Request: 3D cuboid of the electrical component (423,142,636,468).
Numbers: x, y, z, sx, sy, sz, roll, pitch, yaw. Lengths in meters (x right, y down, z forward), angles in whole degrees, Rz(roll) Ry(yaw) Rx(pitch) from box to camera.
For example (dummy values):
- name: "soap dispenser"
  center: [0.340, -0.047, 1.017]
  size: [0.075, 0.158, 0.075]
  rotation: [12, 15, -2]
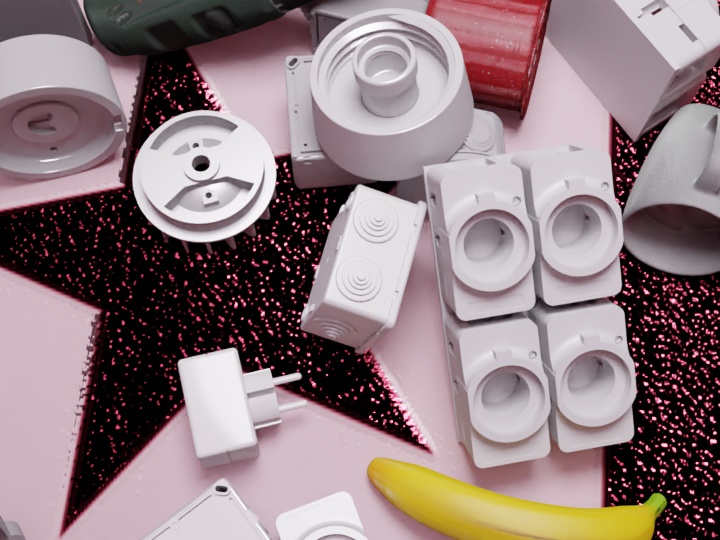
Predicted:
- name: "electrical component"
  center: [0.108, 0.022, 0.676]
  size: [0.105, 0.060, 0.186]
  rotation: [-9, 103, -5]

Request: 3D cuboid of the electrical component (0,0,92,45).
- name: "electrical component"
  center: [-0.244, -0.192, 0.768]
  size: [0.078, 0.113, 0.057]
  rotation: [-23, 70, -8]

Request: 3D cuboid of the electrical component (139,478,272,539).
- name: "electrical component"
  center: [-0.101, 0.184, 0.664]
  size: [0.096, 0.061, 0.061]
  rotation: [-36, 75, -12]

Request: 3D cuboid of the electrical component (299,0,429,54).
- name: "electrical component"
  center: [0.004, -0.192, 0.797]
  size: [0.096, 0.061, 0.061]
  rotation: [15, 71, 4]

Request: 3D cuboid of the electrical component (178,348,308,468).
- name: "electrical component"
  center: [-0.074, 0.087, 0.707]
  size: [0.077, 0.047, 0.065]
  rotation: [-13, 72, -7]

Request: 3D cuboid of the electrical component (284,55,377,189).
- name: "electrical component"
  center: [-0.020, -0.111, 0.769]
  size: [0.062, 0.061, 0.096]
  rotation: [-5, 71, -2]

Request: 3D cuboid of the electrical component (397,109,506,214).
- name: "electrical component"
  center: [0.065, -0.074, 0.748]
  size: [0.080, 0.080, 0.051]
  rotation: [-1, 65, -1]

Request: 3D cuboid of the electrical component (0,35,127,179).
- name: "electrical component"
  center: [-0.221, -0.118, 0.747]
  size: [0.108, 0.108, 0.060]
  rotation: [-15, 66, -6]

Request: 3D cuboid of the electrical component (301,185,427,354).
- name: "electrical component"
  center: [0.000, 0.000, 0.711]
  size: [0.048, 0.099, 0.099]
  rotation: [19, 71, -8]

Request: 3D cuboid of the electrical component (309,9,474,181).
- name: "electrical component"
  center: [0.019, -0.119, 0.696]
  size: [0.108, 0.060, 0.108]
  rotation: [-3, 64, 7]

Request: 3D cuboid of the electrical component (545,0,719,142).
- name: "electrical component"
  center: [0.177, -0.200, 0.779]
  size: [0.060, 0.105, 0.186]
  rotation: [-32, 74, -11]

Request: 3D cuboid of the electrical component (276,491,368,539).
- name: "electrical component"
  center: [-0.015, 0.189, 0.667]
  size: [0.050, 0.055, 0.089]
  rotation: [-19, 72, -7]
